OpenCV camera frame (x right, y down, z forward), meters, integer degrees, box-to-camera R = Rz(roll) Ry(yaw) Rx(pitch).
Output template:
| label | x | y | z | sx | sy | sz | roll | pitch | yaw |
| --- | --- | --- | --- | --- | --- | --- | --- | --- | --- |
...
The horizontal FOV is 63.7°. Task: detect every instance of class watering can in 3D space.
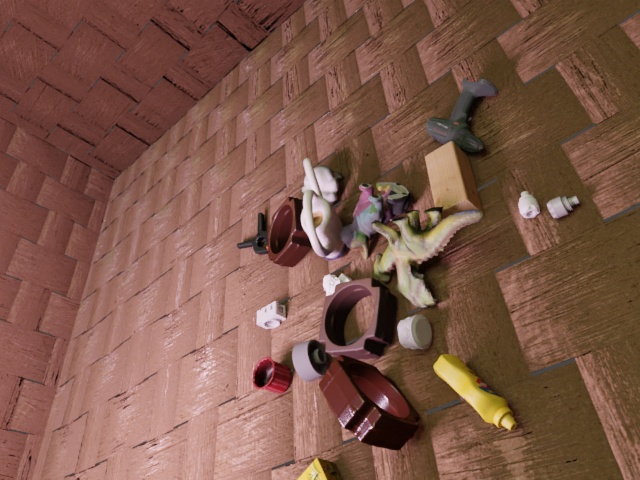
| label | x | y | z | sx | sy | sz | roll | pitch | yaw |
| --- | --- | --- | --- | --- | --- | --- | --- | --- | --- |
| watering can | 0.005 | -0.080 | 1.592 | 0.103 | 0.220 | 0.356 | -18 | 47 | 16 |

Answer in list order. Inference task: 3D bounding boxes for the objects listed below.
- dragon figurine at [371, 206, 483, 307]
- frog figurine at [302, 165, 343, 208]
| label | x | y | z | sx | sy | sz | roll | pitch | yaw |
| --- | --- | --- | --- | --- | --- | --- | --- | --- | --- |
| dragon figurine | 0.253 | 0.047 | 1.283 | 0.410 | 0.123 | 0.242 | 1 | 102 | 60 |
| frog figurine | 0.000 | -0.170 | 1.744 | 0.137 | 0.120 | 0.163 | -3 | 48 | 26 |
